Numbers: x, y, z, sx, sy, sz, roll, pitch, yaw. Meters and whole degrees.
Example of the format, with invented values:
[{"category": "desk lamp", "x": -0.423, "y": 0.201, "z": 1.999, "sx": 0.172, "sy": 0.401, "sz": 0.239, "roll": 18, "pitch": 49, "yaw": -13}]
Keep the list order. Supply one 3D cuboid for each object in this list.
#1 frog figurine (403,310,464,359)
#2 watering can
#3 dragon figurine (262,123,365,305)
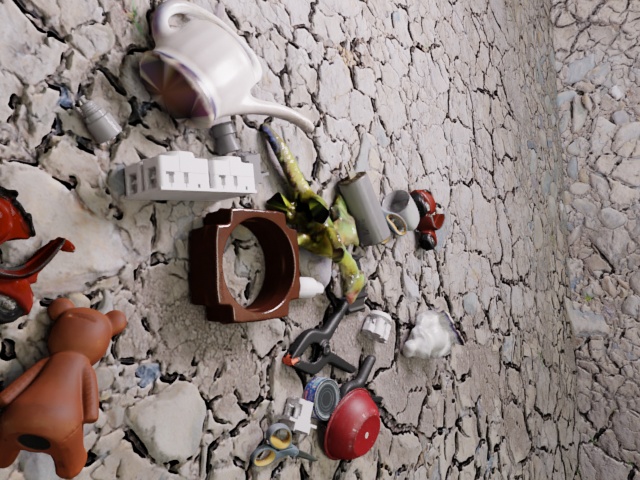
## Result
[{"category": "frog figurine", "x": 0.286, "y": 0.267, "z": 1.387, "sx": 0.160, "sy": 0.124, "sz": 0.135, "roll": -29, "pitch": 119, "yaw": -10}, {"category": "watering can", "x": -0.168, "y": -0.275, "z": 0.916, "sx": 0.345, "sy": 0.102, "sz": 0.229, "roll": 43, "pitch": 50, "yaw": -13}, {"category": "dragon figurine", "x": 0.003, "y": -0.057, "z": 1.123, "sx": 0.243, "sy": 0.121, "sz": 0.413, "roll": -2, "pitch": 72, "yaw": -66}]
